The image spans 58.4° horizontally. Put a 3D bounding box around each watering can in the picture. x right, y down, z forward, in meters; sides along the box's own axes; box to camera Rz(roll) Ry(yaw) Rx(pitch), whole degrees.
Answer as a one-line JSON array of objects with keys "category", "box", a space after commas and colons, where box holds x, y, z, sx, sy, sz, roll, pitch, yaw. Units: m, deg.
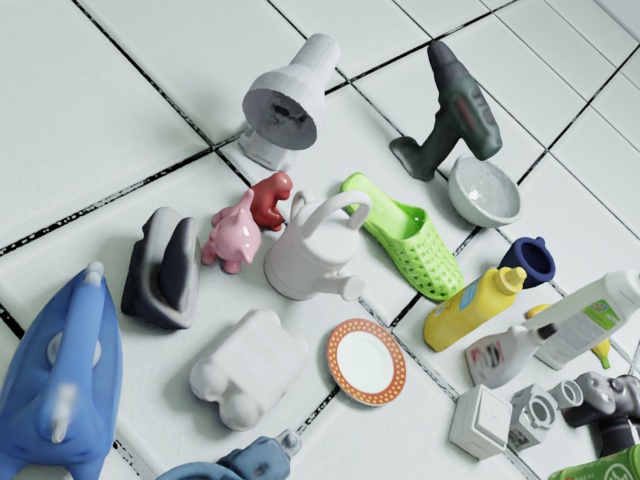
[{"category": "watering can", "box": [0.009, 0.002, 0.787, 0.173, 0.193, 0.101, 49, 47, 8]}]

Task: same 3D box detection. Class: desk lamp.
[{"category": "desk lamp", "box": [-0.049, -0.206, 0.888, 0.118, 0.213, 0.203, 31, 47, -9]}]

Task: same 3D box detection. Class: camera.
[{"category": "camera", "box": [0.487, 0.294, 0.936, 0.143, 0.100, 0.137, 16, 51, -21]}]

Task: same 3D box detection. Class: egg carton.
[{"category": "egg carton", "box": [-0.083, 0.157, 0.705, 0.107, 0.069, 0.150, 42, 47, 2]}]

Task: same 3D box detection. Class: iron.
[{"category": "iron", "box": [-0.251, 0.109, 0.587, 0.119, 0.141, 0.258, 14, 52, -23]}]

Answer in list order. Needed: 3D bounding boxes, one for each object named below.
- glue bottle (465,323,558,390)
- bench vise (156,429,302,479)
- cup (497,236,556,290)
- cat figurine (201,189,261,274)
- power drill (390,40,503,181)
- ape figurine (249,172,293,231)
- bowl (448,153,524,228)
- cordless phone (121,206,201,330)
[{"category": "glue bottle", "box": [0.289, 0.164, 0.858, 0.037, 0.173, 0.078, 5, 56, -29]}, {"category": "bench vise", "box": [-0.092, 0.237, 0.538, 0.121, 0.219, 0.208, 36, 47, -3]}, {"category": "cup", "box": [0.365, 0.046, 1.043, 0.092, 0.094, 0.118, 40, 47, -1]}, {"category": "cat figurine", "box": [-0.112, -0.013, 0.776, 0.067, 0.117, 0.128, 23, 49, -15]}, {"category": "power drill", "box": [0.225, -0.220, 1.071, 0.076, 0.208, 0.229, -25, 73, -41]}, {"category": "ape figurine", "box": [-0.071, -0.065, 0.857, 0.076, 0.092, 0.078, 28, 48, -11]}, {"category": "bowl", "box": [0.309, -0.084, 1.117, 0.168, 0.074, 0.167, 16, 51, -21]}, {"category": "cordless phone", "box": [-0.167, 0.010, 0.679, 0.094, 0.184, 0.147, 12, 53, -24]}]
